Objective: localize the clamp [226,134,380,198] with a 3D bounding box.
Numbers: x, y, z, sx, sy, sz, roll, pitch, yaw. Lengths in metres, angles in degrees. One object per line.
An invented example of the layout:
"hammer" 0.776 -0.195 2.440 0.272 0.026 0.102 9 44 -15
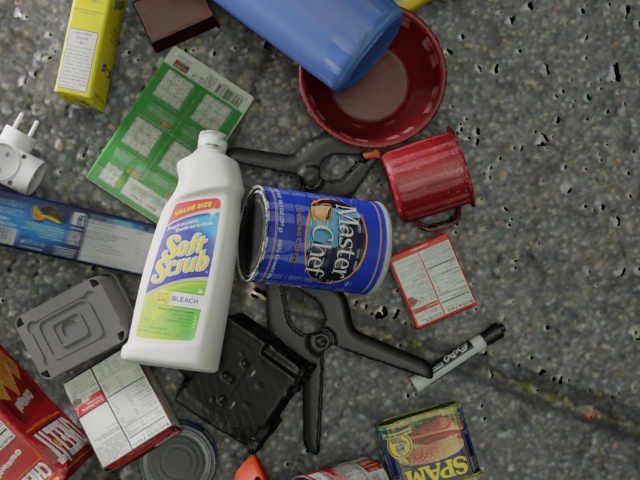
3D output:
"clamp" -0.021 -0.076 1.177 0.171 0.039 0.120 -30 109 -5

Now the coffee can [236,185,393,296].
"coffee can" -0.007 0.001 1.126 0.140 0.103 0.103 7 88 -20

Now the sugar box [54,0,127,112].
"sugar box" -0.241 -0.233 1.152 0.048 0.093 0.176 14 88 -2

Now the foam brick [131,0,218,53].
"foam brick" -0.159 -0.249 1.174 0.078 0.053 0.051 -24 89 -3

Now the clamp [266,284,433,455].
"clamp" -0.001 0.121 1.176 0.164 0.036 0.210 -41 86 4

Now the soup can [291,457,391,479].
"soup can" 0.020 0.273 1.131 0.102 0.069 0.068 -6 88 -45

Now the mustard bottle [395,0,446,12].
"mustard bottle" 0.071 -0.300 1.180 0.191 0.058 0.096 12 90 -1

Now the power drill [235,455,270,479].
"power drill" -0.132 0.307 1.134 0.187 0.057 0.184 -28 114 -2

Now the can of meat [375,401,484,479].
"can of meat" 0.118 0.229 1.168 0.102 0.057 0.084 -16 87 -2

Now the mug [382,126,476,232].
"mug" 0.119 -0.059 1.167 0.081 0.093 0.117 -18 125 3

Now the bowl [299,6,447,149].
"bowl" 0.056 -0.178 1.177 0.162 0.055 0.162 0 88 -2

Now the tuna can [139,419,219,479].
"tuna can" -0.155 0.241 1.169 0.086 0.034 0.086 0 88 -2

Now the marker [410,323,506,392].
"marker" 0.155 0.129 1.189 0.121 0.020 0.020 -32 90 -3

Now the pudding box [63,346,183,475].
"pudding box" -0.213 0.181 1.149 0.090 0.039 0.113 -31 69 -3

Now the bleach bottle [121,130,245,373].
"bleach bottle" -0.137 0.008 1.119 0.103 0.068 0.251 5 80 15

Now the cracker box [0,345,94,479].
"cracker box" -0.337 0.173 1.101 0.072 0.164 0.213 -44 90 -1

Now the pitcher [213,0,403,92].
"pitcher" -0.030 -0.274 1.099 0.243 0.144 0.149 40 121 5

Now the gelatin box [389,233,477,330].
"gelatin box" 0.123 0.046 1.186 0.073 0.030 0.089 -23 89 -4
